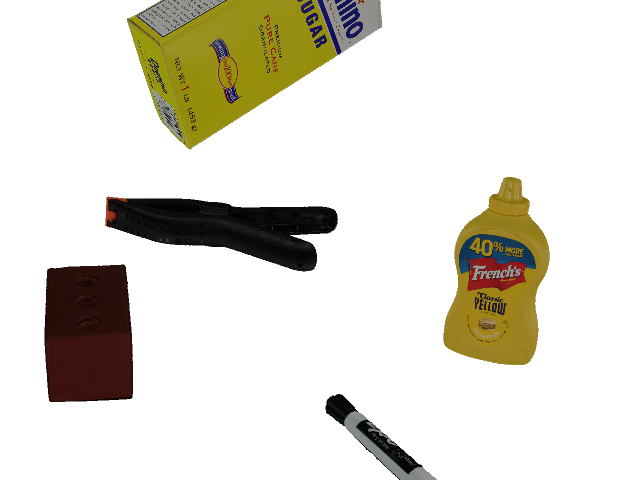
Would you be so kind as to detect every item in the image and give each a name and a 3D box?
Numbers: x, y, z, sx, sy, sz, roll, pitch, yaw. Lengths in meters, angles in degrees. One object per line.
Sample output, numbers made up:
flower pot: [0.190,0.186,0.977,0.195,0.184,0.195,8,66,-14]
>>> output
marker: [0.043,0.153,0.806,0.020,0.020,0.121,0,25,-39]
sugar box: [-0.037,-0.146,0.718,0.176,0.093,0.048,-34,54,-18]
clamp: [-0.088,-0.011,0.939,0.210,0.036,0.164,5,13,-1]
foam brick: [-0.148,0.058,0.679,0.053,0.051,0.078,-2,32,-13]
mustard bottle: [0.186,0.029,1.106,0.096,0.192,0.058,12,18,21]
